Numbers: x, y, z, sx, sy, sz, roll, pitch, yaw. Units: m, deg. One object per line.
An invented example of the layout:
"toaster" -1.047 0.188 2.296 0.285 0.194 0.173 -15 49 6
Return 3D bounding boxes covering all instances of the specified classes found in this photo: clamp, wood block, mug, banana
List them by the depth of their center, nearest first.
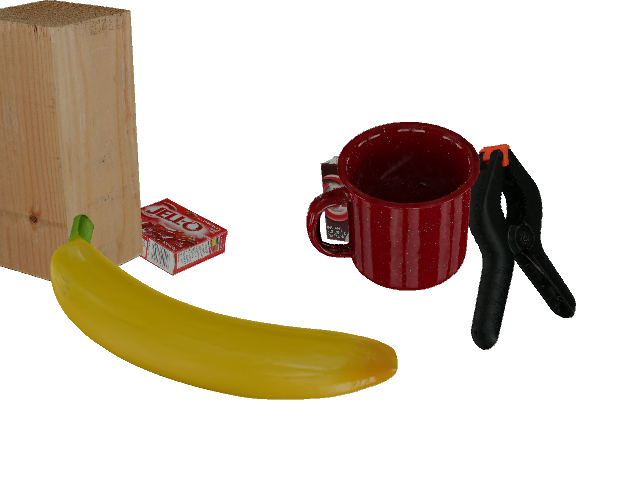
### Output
"banana" -0.062 0.039 0.521 0.198 0.069 0.037 23 -35 19
"mug" 0.048 -0.018 0.717 0.117 0.081 0.093 -14 42 -11
"wood block" -0.208 -0.080 0.856 0.091 0.206 0.090 13 25 27
"clamp" 0.157 0.007 0.911 0.120 0.171 0.039 -27 10 -40

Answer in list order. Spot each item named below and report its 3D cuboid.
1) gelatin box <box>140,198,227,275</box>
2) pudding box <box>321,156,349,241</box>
"gelatin box" -0.149 -0.006 1.055 0.089 0.030 0.073 28 34 31
"pudding box" 0.058 -0.043 1.176 0.114 0.090 0.039 6 24 29
